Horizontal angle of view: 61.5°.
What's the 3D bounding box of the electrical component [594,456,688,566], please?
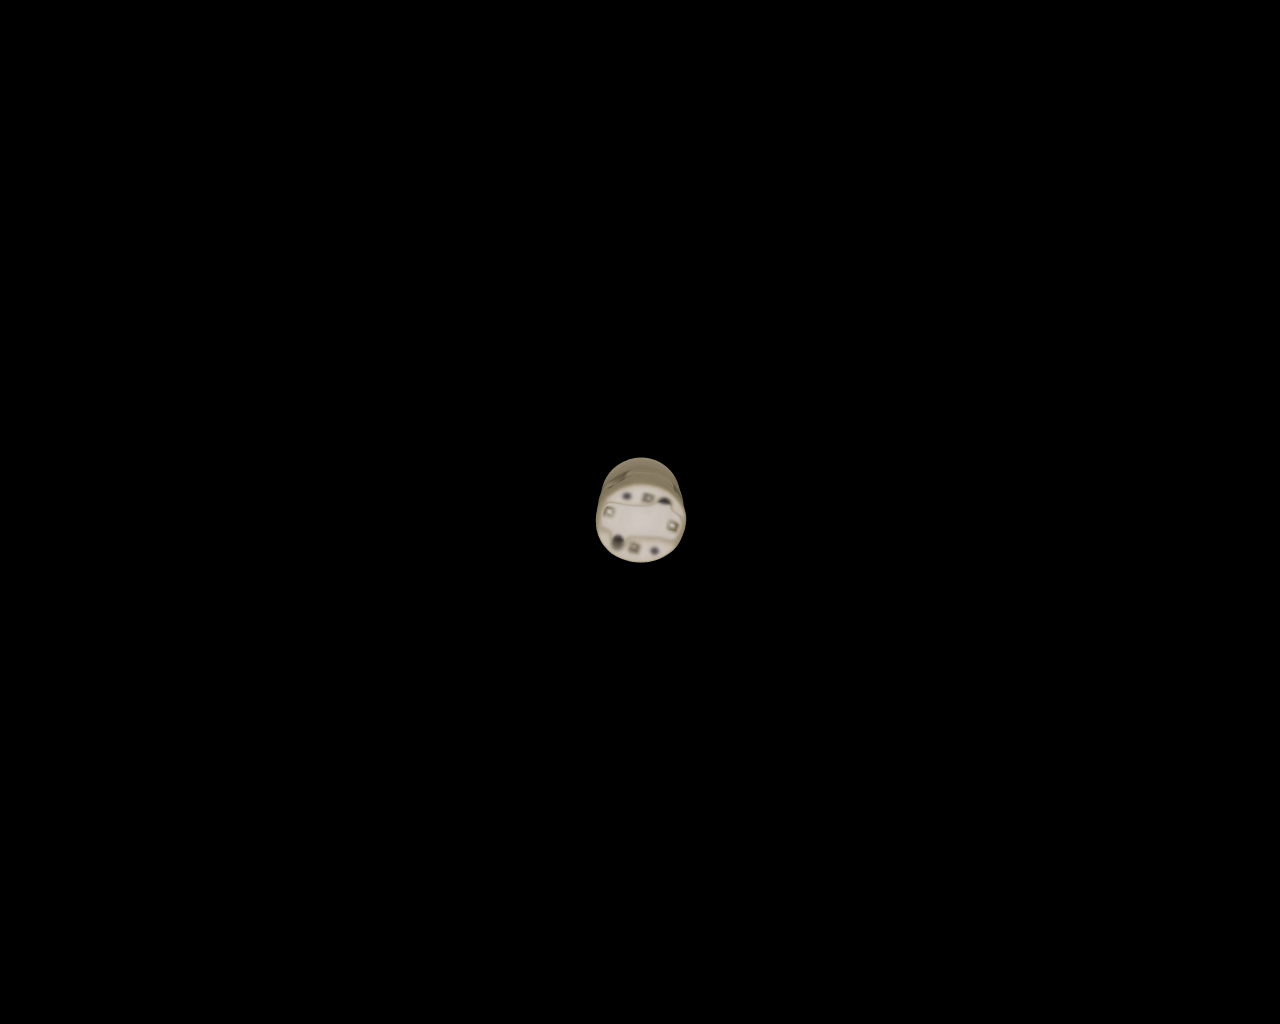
[{"bbox_3d":[0.001,-0.003,0.650,0.055,0.055,0.047,0,25,0],"label":"electrical component"}]
